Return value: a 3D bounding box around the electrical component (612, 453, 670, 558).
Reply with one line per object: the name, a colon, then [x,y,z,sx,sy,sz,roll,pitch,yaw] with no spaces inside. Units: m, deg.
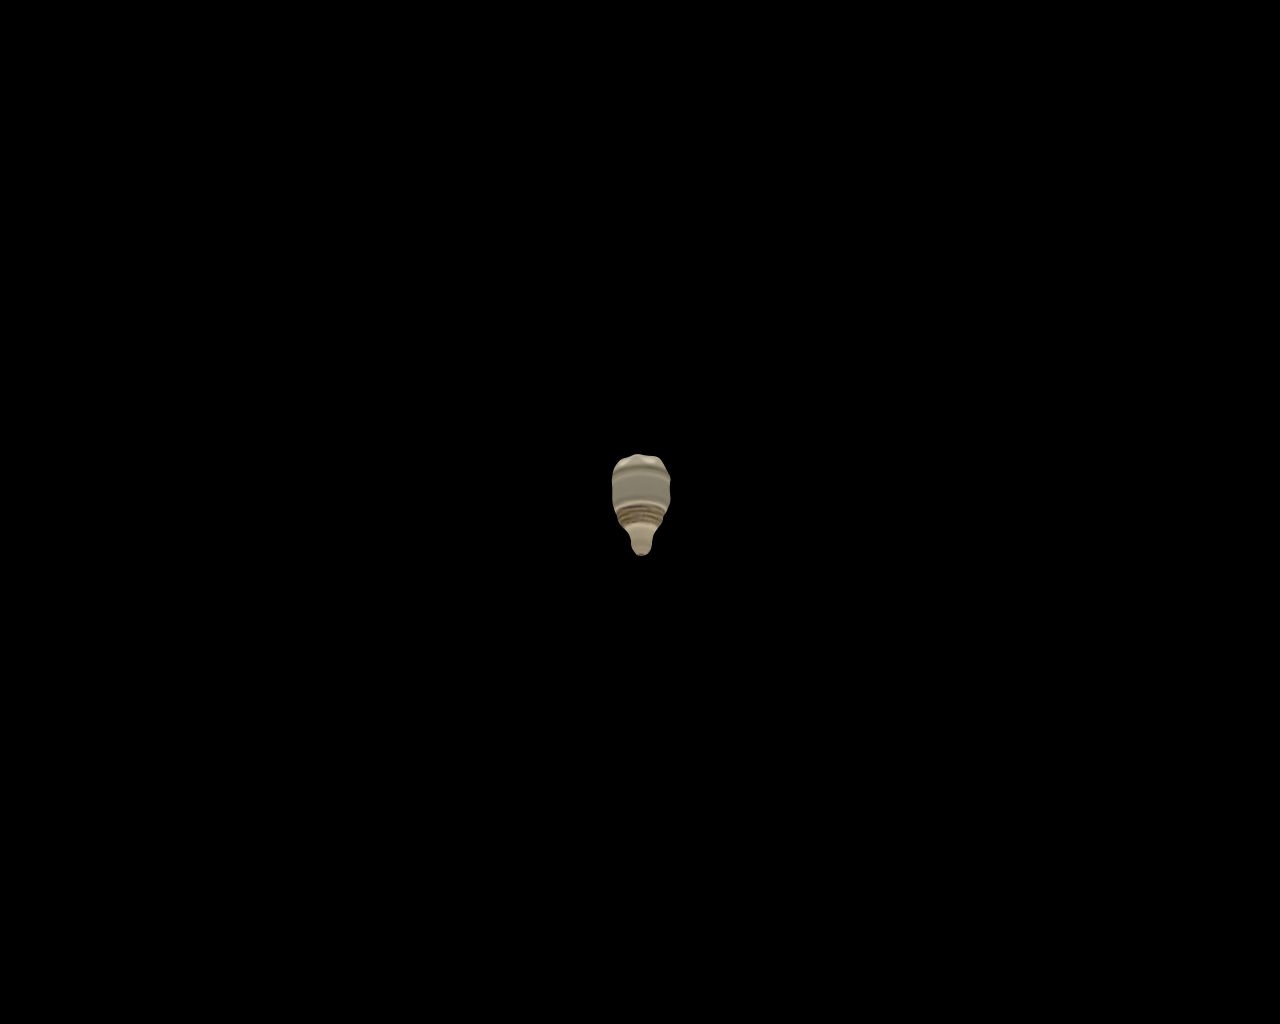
electrical component: [0.001,-0.003,0.650,0.035,0.061,0.035,0,-20,0]
